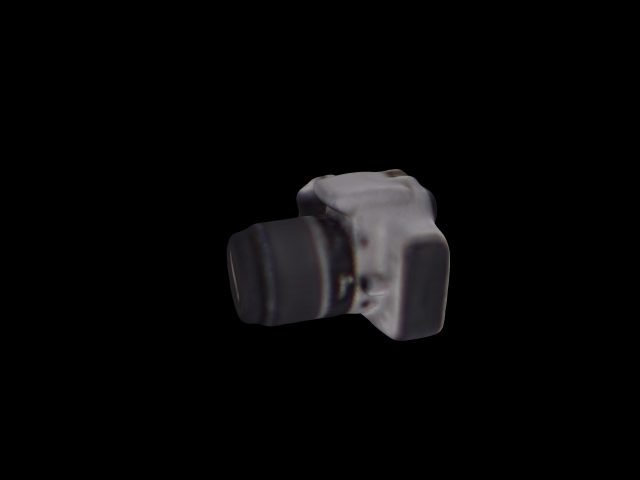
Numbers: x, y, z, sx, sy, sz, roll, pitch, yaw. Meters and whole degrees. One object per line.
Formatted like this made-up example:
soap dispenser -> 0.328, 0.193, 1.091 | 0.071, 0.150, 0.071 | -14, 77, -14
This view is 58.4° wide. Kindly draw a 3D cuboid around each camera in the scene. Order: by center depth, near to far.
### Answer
camera -> 0.004, 0.001, 0.400 | 0.137, 0.101, 0.142 | -8, 23, -18
